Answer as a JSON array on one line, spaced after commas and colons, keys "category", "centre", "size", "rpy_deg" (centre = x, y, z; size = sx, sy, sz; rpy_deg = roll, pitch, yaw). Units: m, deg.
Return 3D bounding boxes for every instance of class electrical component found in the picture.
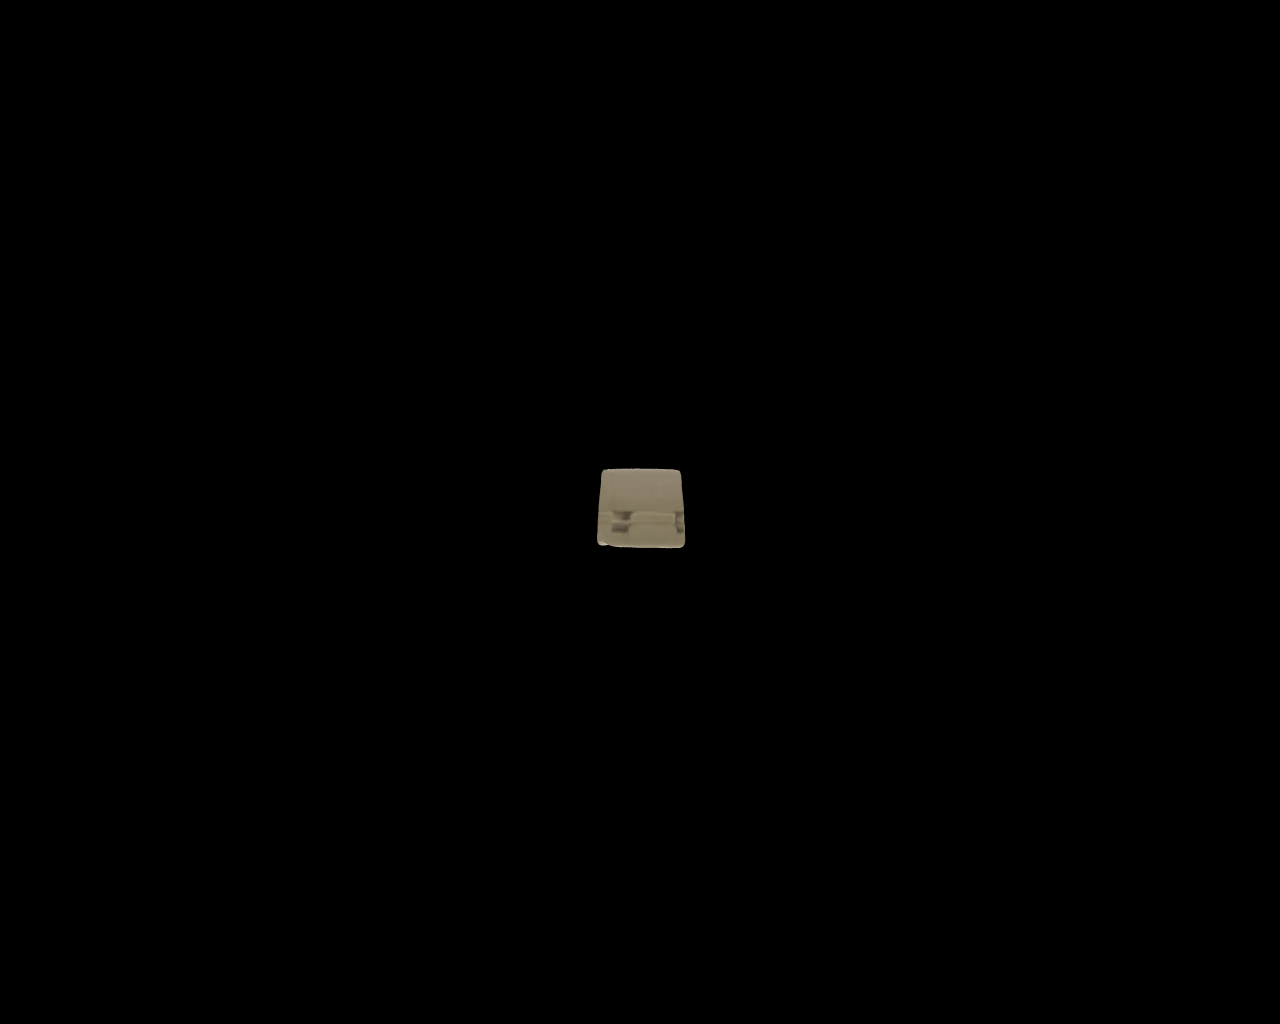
[{"category": "electrical component", "centre": [0.001, -0.003, 0.650], "size": [0.055, 0.047, 0.055], "rpy_deg": [0, 0, 0]}]
